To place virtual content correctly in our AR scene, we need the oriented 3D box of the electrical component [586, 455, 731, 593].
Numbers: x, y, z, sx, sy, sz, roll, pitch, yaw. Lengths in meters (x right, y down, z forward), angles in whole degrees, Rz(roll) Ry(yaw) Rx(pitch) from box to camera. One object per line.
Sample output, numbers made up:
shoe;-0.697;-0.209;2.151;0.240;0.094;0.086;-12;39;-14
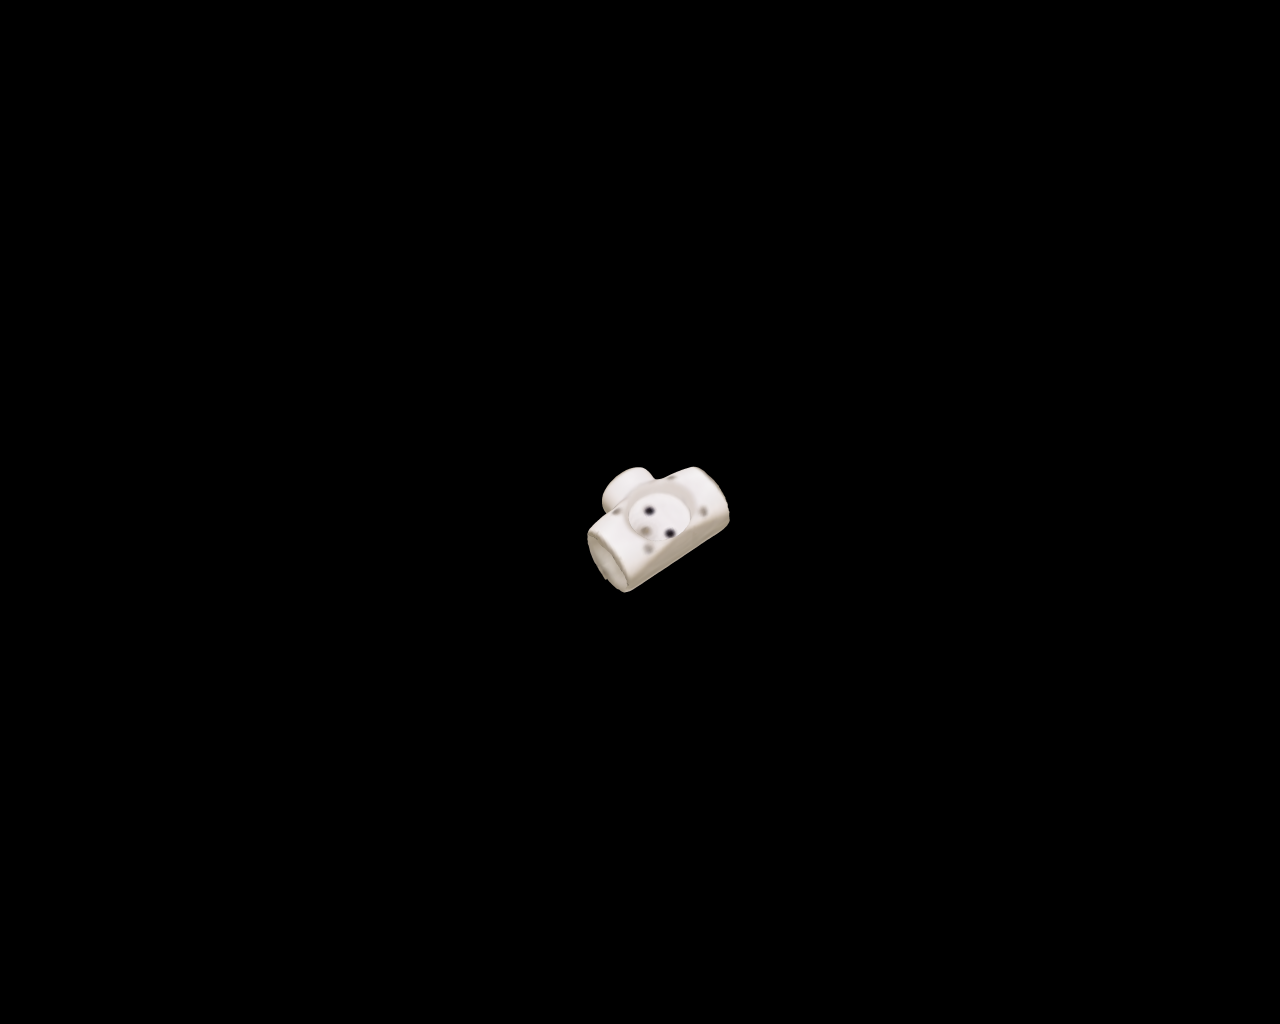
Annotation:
electrical component;0.001;-0.003;0.650;0.077;0.079;0.044;-32;-26;-18
